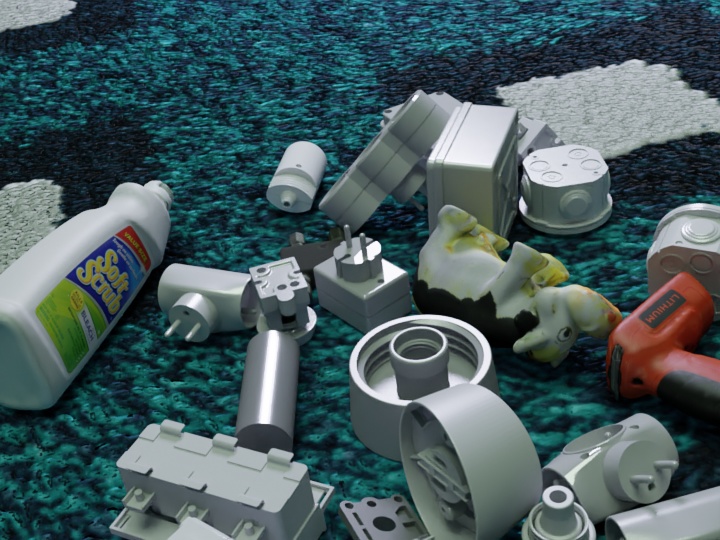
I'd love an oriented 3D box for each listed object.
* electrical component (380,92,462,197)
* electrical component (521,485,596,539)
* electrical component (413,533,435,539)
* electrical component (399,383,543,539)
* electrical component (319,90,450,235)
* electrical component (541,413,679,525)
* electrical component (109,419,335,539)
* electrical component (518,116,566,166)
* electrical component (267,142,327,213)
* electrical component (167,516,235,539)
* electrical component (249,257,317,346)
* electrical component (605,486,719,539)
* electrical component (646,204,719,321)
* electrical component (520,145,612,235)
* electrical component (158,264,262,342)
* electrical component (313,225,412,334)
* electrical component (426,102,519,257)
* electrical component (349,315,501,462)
[{"bbox_3d":[0.078,-0.118,1.024,0.078,0.057,0.113,-22,36,-19],"label":"electrical component"},{"bbox_3d":[0.114,0.152,0.619,0.048,0.062,0.048,-5,35,4],"label":"electrical component"},{"bbox_3d":[0.027,0.177,0.623,0.046,0.040,0.040,-18,35,-25],"label":"electrical component"},{"bbox_3d":[0.060,0.120,0.648,0.064,0.099,0.099,-23,36,-31],"label":"electrical component"},{"bbox_3d":[0.035,-0.083,0.948,0.138,0.074,0.052,-48,8,14],"label":"electrical component"},{"bbox_3d":[0.160,0.121,0.651,0.077,0.044,0.079,-24,0,-23],"label":"electrical component"},{"bbox_3d":[-0.089,0.142,0.676,0.121,0.063,0.078,10,39,25],"label":"electrical component"},{"bbox_3d":[0.160,-0.117,1.009,0.048,0.066,0.055,-51,33,1],"label":"electrical component"},{"bbox_3d":[-0.060,-0.083,1.014,0.043,0.043,0.081,0,35,12],"label":"electrical component"},{"bbox_3d":[-0.085,0.186,0.582,0.061,0.096,0.062,19,43,34],"label":"electrical component"},{"bbox_3d":[-0.060,0.028,0.842,0.048,0.055,0.066,-15,35,-10],"label":"electrical component"},{"bbox_3d":[0.189,0.163,0.603,0.077,0.044,0.079,-13,35,-7],"label":"electrical component"},{"bbox_3d":[0.255,-0.005,0.804,0.080,0.080,0.051,11,44,26],"label":"electrical component"},{"bbox_3d":[0.179,-0.070,0.938,0.080,0.051,0.080,-6,35,4],"label":"electrical component"},{"bbox_3d":[-0.127,0.031,0.861,0.077,0.044,0.079,8,37,22],"label":"electrical component"},{"bbox_3d":[0.000,0.000,0.852,0.047,0.076,0.066,-30,40,-29],"label":"electrical component"},{"bbox_3d":[0.097,-0.069,0.904,0.056,0.108,0.108,7,37,17],"label":"electrical component"},{"bbox_3d":[0.043,0.075,0.748,0.108,0.060,0.108,-6,34,4],"label":"electrical component"}]
